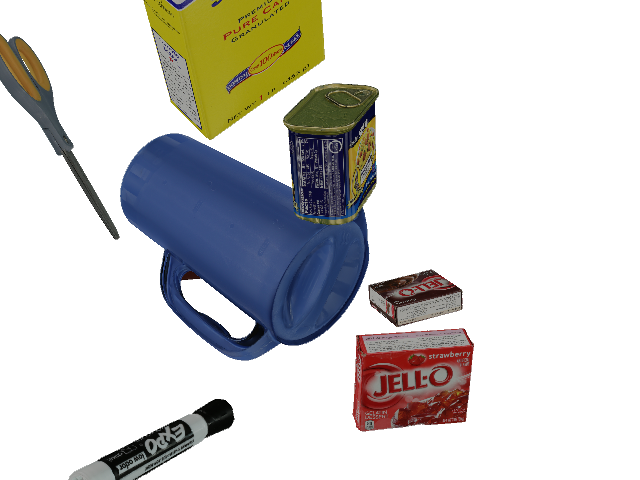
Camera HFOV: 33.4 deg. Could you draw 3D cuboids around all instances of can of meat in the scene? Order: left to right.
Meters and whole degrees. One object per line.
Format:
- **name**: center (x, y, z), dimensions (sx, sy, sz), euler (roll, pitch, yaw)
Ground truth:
- **can of meat**: center (0.011, -0.070, 0.860), dimensions (0.057, 0.084, 0.102), euler (6, 28, 18)

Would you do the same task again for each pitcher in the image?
- **pitcher**: center (-0.088, -0.003, 1.035), dimensions (0.243, 0.145, 0.148), euler (31, 33, 32)

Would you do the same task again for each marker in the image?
- **marker**: center (-0.087, 0.111, 0.577), dimensions (0.020, 0.020, 0.120), euler (0, 11, 33)

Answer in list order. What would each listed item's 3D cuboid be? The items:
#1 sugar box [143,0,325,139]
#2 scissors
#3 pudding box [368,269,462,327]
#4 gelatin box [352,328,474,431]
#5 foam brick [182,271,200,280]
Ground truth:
- **sugar box**: center (-0.046, -0.138, 0.562), dimensions (0.093, 0.048, 0.176), euler (-38, -22, -17)
- **scissors**: center (-0.229, -0.099, 0.936), dimensions (0.016, 0.201, 0.096), euler (-27, 26, 9)
- **pudding box**: center (0.140, 0.084, 1.574), dimensions (0.113, 0.039, 0.090), euler (-15, 23, -19)
- **gelatin box**: center (0.071, 0.108, 0.830), dimensions (0.089, 0.073, 0.030), euler (-3, 28, -8)
- **foam brick**: center (-0.139, 0.010, 1.262), dimensions (0.078, 0.053, 0.051), euler (-6, 27, -6)
